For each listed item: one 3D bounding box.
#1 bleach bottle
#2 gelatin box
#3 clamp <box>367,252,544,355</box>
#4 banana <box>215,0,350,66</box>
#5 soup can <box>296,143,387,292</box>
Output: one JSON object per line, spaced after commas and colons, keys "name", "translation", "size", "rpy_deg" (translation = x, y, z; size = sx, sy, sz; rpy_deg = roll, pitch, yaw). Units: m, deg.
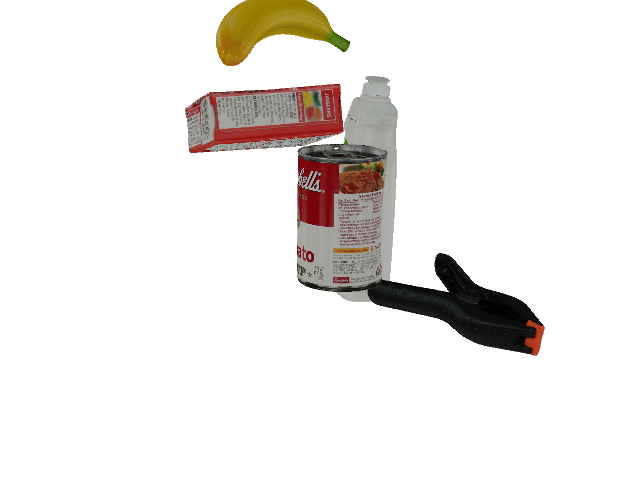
{"name": "bleach bottle", "translation": [0.054, -0.062, 1.235], "size": [0.068, 0.251, 0.103], "rpy_deg": [-2, 23, -20]}
{"name": "gelatin box", "translation": [-0.034, -0.069, 0.608], "size": [0.073, 0.030, 0.089], "rpy_deg": [-6, 3, -15]}
{"name": "clamp", "translation": [0.144, 0.059, 1.030], "size": [0.172, 0.039, 0.120], "rpy_deg": [24, 36, 28]}
{"name": "banana", "translation": [-0.043, -0.196, 0.976], "size": [0.070, 0.037, 0.197], "rpy_deg": [39, 32, 19]}
{"name": "soup can", "translation": [0.016, -0.018, 0.816], "size": [0.068, 0.102, 0.068], "rpy_deg": [1, 15, 0]}
